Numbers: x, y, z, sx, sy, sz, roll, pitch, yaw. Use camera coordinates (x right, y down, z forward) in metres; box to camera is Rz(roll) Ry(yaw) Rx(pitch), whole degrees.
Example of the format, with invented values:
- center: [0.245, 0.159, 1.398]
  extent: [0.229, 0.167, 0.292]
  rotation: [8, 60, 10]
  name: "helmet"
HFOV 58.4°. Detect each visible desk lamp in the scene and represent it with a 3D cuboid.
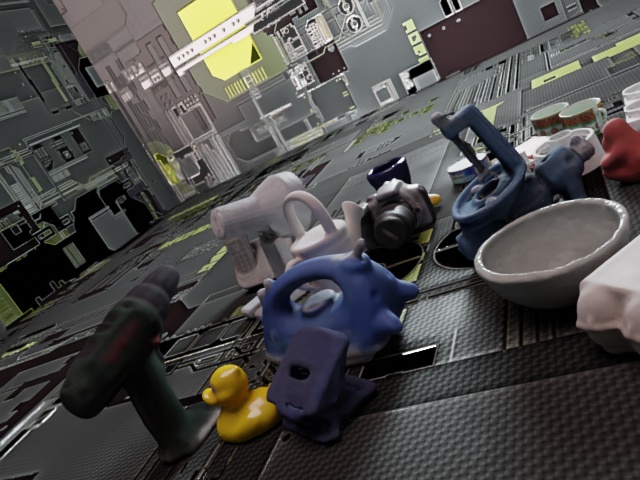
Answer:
- center: [-0.092, 0.005, 1.049]
  extent: [0.204, 0.214, 0.117]
  rotation: [-38, 18, -30]
  name: "desk lamp"

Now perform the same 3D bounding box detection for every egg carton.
- center: [0.305, 0.044, 0.505]
  extent: [0.150, 0.069, 0.107]
  rotation: [-34, 16, -17]
  name: "egg carton"

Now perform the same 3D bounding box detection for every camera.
- center: [0.121, -0.041, 1.033]
  extent: [0.143, 0.101, 0.137]
  rotation: [-21, 18, 27]
  name: "camera"

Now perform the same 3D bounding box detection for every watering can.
- center: [0.007, 0.003, 0.918]
  extent: [0.100, 0.194, 0.173]
  rotation: [-18, 19, 34]
  name: "watering can"

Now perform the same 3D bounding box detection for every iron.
- center: [-0.007, 0.088, 0.774]
  extent: [0.257, 0.141, 0.119]
  rotation: [-19, 19, 32]
  name: "iron"

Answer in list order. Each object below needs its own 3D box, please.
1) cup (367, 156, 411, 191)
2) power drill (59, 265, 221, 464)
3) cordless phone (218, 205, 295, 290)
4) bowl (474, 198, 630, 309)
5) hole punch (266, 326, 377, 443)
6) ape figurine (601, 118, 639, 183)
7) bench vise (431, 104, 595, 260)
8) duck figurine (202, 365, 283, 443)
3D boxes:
- center: [0.156, -0.120, 1.233]
  extent: [0.091, 0.095, 0.117]
  rotation: [-29, 16, 1]
  name: "cup"
- center: [-0.216, 0.171, 0.752]
  extent: [0.075, 0.209, 0.230]
  rotation: [-18, 19, 33]
  name: "power drill"
- center: [-0.136, 0.001, 1.191]
  extent: [0.147, 0.185, 0.094]
  rotation: [-23, 17, 21]
  name: "cordless phone"
- center: [0.261, 0.026, 0.631]
  extent: [0.167, 0.075, 0.167]
  rotation: [-26, 16, 8]
  name: "bowl"
- center: [-0.008, 0.159, 0.646]
  extent: [0.101, 0.091, 0.108]
  rotation: [-38, 18, -31]
  name: "hole punch"
- center: [0.425, -0.129, 0.801]
  extent: [0.078, 0.092, 0.076]
  rotation: [-29, 16, 0]
  name: "ape figurine"
- center: [0.251, -0.101, 0.778]
  extent: [0.207, 0.220, 0.121]
  rotation: [-32, 16, -9]
  name: "bench vise"
- center: [-0.096, 0.192, 0.706]
  extent: [0.104, 0.086, 0.077]
  rotation: [-24, 17, 17]
  name: "duck figurine"
